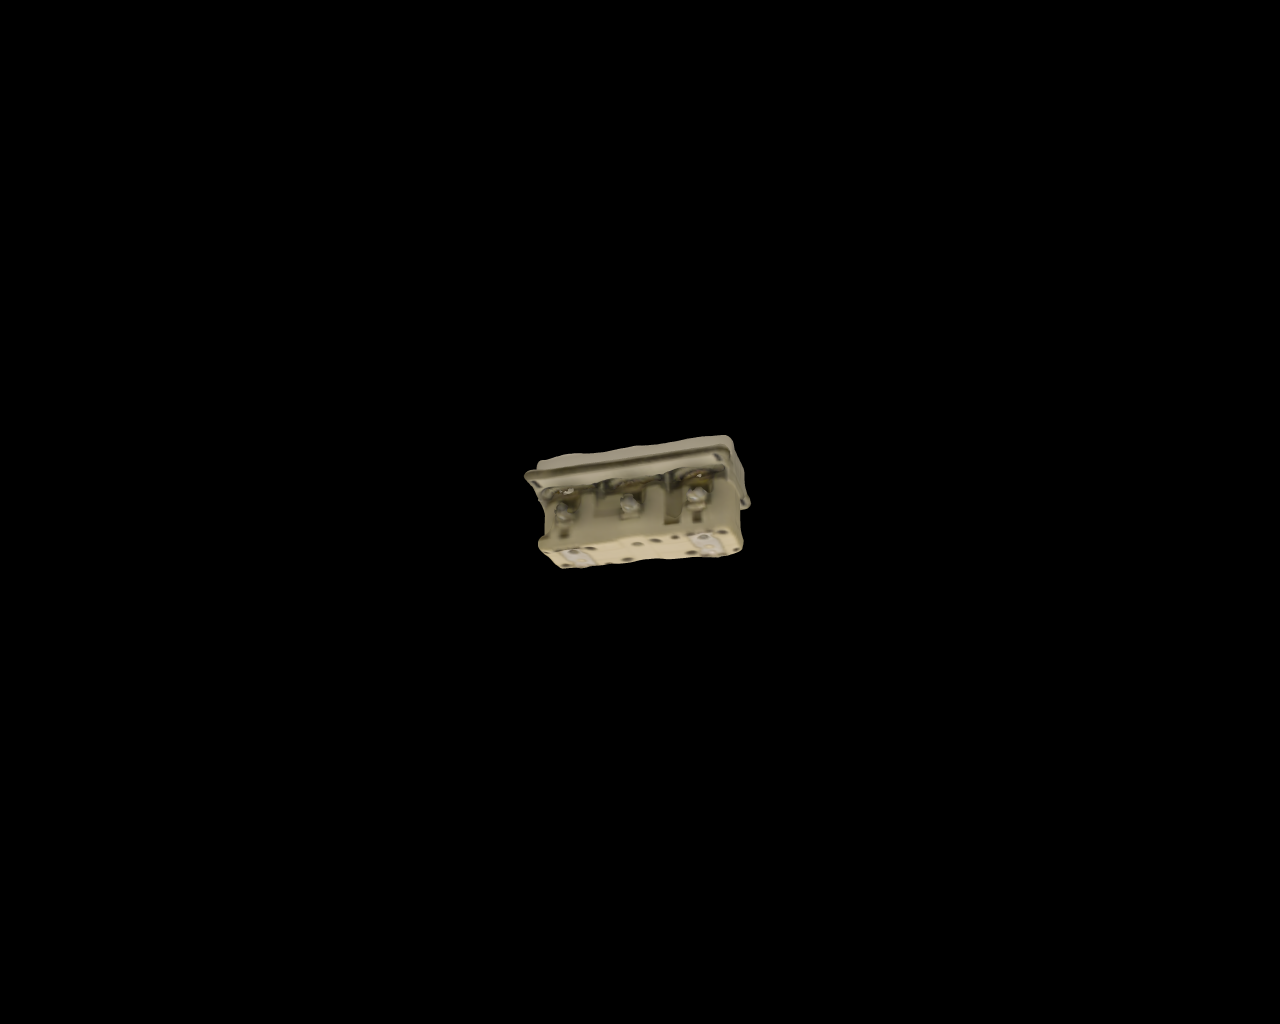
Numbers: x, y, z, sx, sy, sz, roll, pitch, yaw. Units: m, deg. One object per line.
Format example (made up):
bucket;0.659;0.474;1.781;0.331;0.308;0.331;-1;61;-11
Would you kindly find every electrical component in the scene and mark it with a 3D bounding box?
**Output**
electrical component;0.001;-0.003;0.650;0.121;0.063;0.078;-6;-23;14
